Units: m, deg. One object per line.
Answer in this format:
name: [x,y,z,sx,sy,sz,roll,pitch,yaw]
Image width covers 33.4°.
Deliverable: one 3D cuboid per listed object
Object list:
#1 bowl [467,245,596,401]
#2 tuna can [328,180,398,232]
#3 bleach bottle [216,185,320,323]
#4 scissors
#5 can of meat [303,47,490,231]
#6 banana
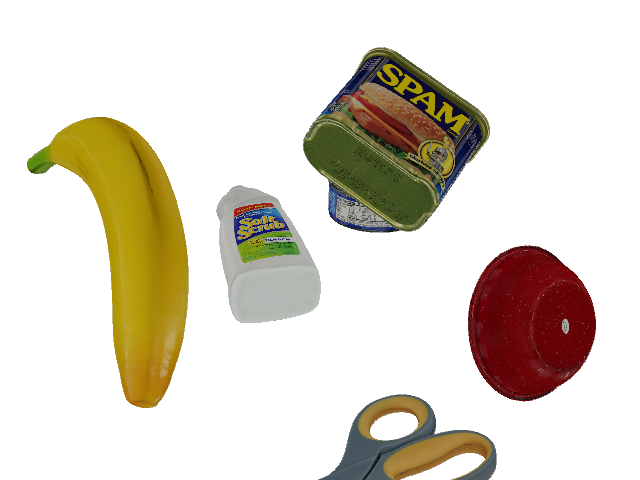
bowl: [0.228,0.085,1.084,0.161,0.162,0.055,0,-1,-33]
tuna can: [0.049,-0.039,0.951,0.086,0.034,0.086,1,25,-1]
bleach bottle: [-0.077,0.001,1.225,0.102,0.068,0.251,-7,29,-14]
scissors: [0.001,0.132,0.610,0.201,0.016,0.096,-9,30,-15]
can of meat: [0.049,-0.067,0.708,0.102,0.083,0.058,36,-39,2]
banana: [-0.097,-0.007,0.526,0.037,0.070,0.198,12,30,-36]
